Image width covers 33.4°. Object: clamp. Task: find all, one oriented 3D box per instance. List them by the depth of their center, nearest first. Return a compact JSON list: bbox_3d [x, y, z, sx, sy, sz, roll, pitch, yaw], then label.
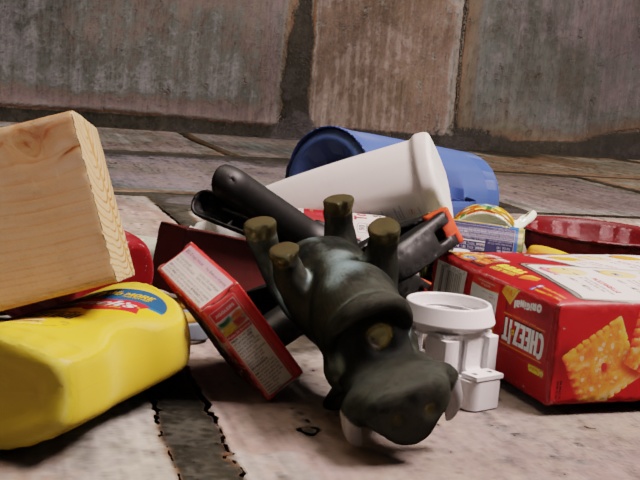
[{"bbox_3d":[0.014,0.026,0.750,0.171,0.039,0.120,-26,17,-10],"label":"clamp"},{"bbox_3d":[-0.005,0.001,0.833,0.210,0.036,0.164,26,-8,-2],"label":"clamp"}]

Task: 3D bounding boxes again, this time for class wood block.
[{"bbox_3d":[-0.214,0.003,0.566,0.206,0.091,0.090,-15,1,-3],"label":"wood block"}]

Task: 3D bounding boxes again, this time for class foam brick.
[{"bbox_3d":[-0.083,0.020,0.818,0.078,0.051,0.053,13,0,-29],"label":"foam brick"}]

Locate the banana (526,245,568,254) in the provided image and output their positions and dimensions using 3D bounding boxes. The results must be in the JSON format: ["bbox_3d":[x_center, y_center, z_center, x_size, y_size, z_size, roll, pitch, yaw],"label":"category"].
[{"bbox_3d":[0.265,0.040,0.888,0.198,0.069,0.037,7,38,43],"label":"banana"}]

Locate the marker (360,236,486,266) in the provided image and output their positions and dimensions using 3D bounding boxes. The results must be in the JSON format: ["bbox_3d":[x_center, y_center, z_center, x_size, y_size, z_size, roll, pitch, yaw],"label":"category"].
[{"bbox_3d":[0.091,0.013,0.878,0.121,0.020,0.020,7,9,18],"label":"marker"}]

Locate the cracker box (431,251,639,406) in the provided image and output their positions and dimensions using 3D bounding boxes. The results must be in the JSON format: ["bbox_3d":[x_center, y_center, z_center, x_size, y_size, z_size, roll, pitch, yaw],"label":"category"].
[{"bbox_3d":[0.204,0.056,0.726,0.213,0.072,0.164,2,9,-21],"label":"cracker box"}]

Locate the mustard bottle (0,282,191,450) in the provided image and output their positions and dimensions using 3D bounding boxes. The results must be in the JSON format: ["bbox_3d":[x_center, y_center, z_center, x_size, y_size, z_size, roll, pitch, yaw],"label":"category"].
[{"bbox_3d":[-0.125,0.059,0.578,0.096,0.058,0.191,-2,5,20],"label":"mustard bottle"}]

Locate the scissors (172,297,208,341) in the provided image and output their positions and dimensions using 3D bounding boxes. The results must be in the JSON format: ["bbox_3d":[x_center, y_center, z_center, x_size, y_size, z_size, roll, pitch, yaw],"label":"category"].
[{"bbox_3d":[-0.170,0.048,0.761,0.202,0.016,0.096,7,8,13],"label":"scissors"}]

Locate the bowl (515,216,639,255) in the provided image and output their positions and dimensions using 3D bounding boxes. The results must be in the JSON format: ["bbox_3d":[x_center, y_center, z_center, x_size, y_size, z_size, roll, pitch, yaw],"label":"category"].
[{"bbox_3d":[0.272,0.015,1.063,0.162,0.055,0.162,5,9,-1],"label":"bowl"}]

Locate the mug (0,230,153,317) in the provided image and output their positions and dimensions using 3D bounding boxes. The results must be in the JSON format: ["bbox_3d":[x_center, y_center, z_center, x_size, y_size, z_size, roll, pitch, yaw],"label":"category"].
[{"bbox_3d":[-0.165,0.018,0.670,0.082,0.093,0.117,24,-7,24],"label":"mug"}]

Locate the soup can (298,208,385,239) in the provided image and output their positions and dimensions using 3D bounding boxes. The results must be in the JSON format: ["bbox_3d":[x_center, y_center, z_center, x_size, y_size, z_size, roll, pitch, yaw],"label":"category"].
[{"bbox_3d":[0.007,0.008,0.940,0.102,0.068,0.068,5,9,-2],"label":"soup can"}]

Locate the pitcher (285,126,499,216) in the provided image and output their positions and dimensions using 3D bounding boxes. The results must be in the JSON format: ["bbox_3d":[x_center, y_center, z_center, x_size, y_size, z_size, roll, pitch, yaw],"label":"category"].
[{"bbox_3d":[0.094,-0.047,1.163,0.242,0.149,0.145,0,-35,-44],"label":"pitcher"}]

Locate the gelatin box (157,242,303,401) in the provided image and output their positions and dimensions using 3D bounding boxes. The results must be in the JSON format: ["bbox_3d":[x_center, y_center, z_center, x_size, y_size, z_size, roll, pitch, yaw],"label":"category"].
[{"bbox_3d":[-0.055,0.047,0.630,0.030,0.073,0.089,-39,27,-11],"label":"gelatin box"}]

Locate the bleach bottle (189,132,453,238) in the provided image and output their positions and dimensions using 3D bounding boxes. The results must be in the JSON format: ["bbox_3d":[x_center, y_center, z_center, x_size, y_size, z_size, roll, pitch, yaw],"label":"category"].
[{"bbox_3d":[-0.007,-0.029,1.002,0.251,0.068,0.102,-12,-26,14],"label":"bleach bottle"}]

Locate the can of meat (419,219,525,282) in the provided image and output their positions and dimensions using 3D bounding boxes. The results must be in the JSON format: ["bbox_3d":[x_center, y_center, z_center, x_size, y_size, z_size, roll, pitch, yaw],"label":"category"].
[{"bbox_3d":[0.133,0.015,0.937,0.084,0.057,0.102,8,-9,8],"label":"can of meat"}]
